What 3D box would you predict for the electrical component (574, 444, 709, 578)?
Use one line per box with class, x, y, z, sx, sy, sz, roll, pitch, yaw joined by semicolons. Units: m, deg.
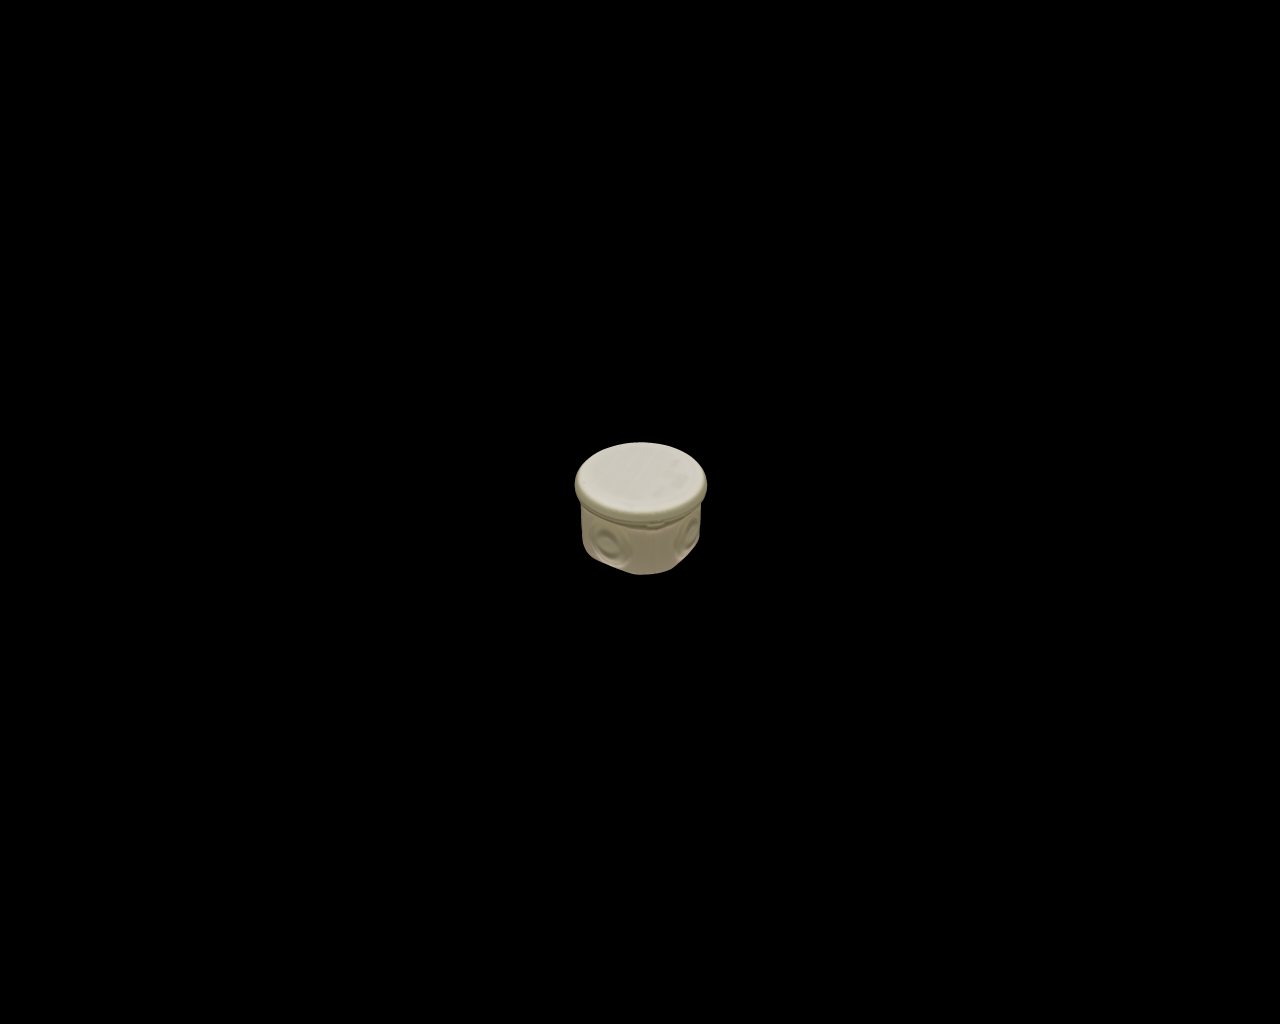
electrical component;0.001;-0.003;0.650;0.080;0.050;0.080;0;36;0
